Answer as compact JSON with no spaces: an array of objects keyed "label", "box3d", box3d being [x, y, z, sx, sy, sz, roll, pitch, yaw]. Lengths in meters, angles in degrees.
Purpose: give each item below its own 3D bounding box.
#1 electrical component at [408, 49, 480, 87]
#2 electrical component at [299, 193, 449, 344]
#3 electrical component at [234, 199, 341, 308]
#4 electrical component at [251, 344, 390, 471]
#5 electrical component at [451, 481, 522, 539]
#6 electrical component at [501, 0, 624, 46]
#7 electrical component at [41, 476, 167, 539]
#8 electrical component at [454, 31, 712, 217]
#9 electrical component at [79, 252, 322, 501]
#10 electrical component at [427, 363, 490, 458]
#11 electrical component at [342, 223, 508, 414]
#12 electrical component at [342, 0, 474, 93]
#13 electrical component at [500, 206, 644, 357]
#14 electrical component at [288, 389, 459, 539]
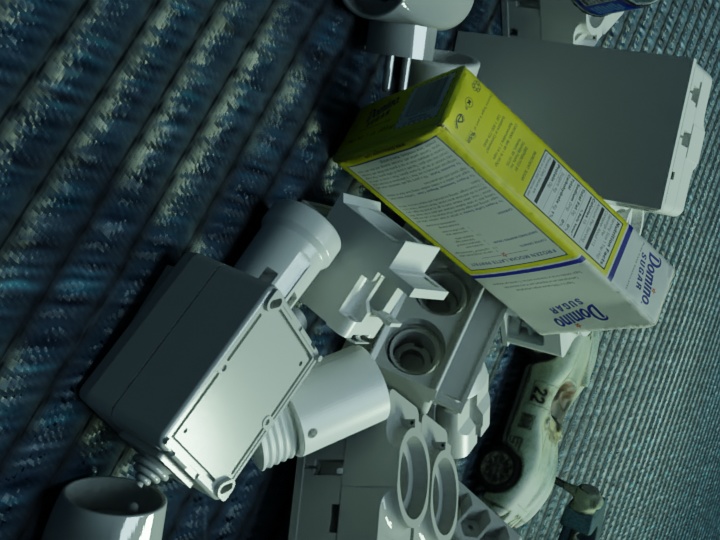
[{"label":"electrical component","box3d":[0.044,-0.093,0.629,0.044,0.044,0.065,-28,131,-54]},{"label":"electrical component","box3d":[0.000,0.000,0.563,0.063,0.081,0.042,-57,154,12]},{"label":"electrical component","box3d":[-0.038,-0.005,0.523,0.046,0.040,0.040,-56,146,-24]},{"label":"electrical component","box3d":[-0.030,0.073,0.555,0.081,0.043,0.043,-21,125,-24]},{"label":"electrical component","box3d":[0.066,0.206,0.786,0.047,0.066,0.076,-30,157,-53]},{"label":"electrical component","box3d":[0.142,-0.243,0.716,0.105,0.060,0.186,-47,141,-42]},{"label":"electrical component","box3d":[-0.117,0.131,0.434,0.079,0.044,0.077,-5,107,-60]},{"label":"electrical component","box3d":[0.132,-0.092,0.671,0.062,0.150,0.089,3,100,-61]},{"label":"electrical component","box3d":[-0.074,0.049,0.466,0.096,0.061,0.061,-55,146,-20]},{"label":"electrical component","box3d":[0.055,0.083,0.711,0.078,0.058,0.057,-44,141,-44]},{"label":"electrical component","box3d":[0.048,0.023,0.661,0.063,0.079,0.121,95,20,-65]},{"label":"electrical component","box3d":[0.023,-0.133,0.570,0.077,0.043,0.079,-12,113,-59]},{"label":"electrical component","box3d":[0.177,-0.031,0.876,0.186,0.060,0.105,-53,144,-37]},{"label":"electrical component","box3d":[0.008,0.170,0.606,0.105,0.060,0.186,44,47,-58]}]
